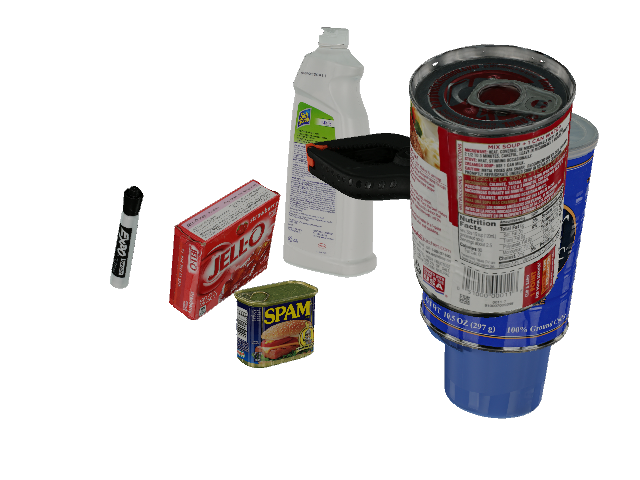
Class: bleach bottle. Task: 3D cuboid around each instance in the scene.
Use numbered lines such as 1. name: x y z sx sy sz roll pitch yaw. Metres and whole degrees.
1. bleach bottle: 0.015 -0.094 1.118 0.103 0.251 0.067 12 16 34

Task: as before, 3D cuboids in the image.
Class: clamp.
1. clamp: 0.089 -0.066 0.943 0.210 0.036 0.164 13 36 28

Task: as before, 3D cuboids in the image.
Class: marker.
1. marker: -0.193 -0.003 1.063 0.020 0.121 0.020 11 36 -8

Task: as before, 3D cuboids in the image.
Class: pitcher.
1. pitcher: 0.185 0.065 1.143 0.149 0.243 0.145 5 20 9

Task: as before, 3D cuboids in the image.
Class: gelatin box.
1. gelatin box: -0.070 0.006 0.780 0.030 0.073 0.089 30 41 22

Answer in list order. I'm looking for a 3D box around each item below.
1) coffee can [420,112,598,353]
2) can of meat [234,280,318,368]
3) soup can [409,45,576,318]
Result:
1. coffee can: 0.122 -0.011 0.710 0.103 0.140 0.103 2 25 -1
2. can of meat: -0.054 0.101 1.292 0.101 0.084 0.058 -10 18 -36
3. soup can: 0.074 -0.024 0.468 0.068 0.102 0.068 -4 39 3
